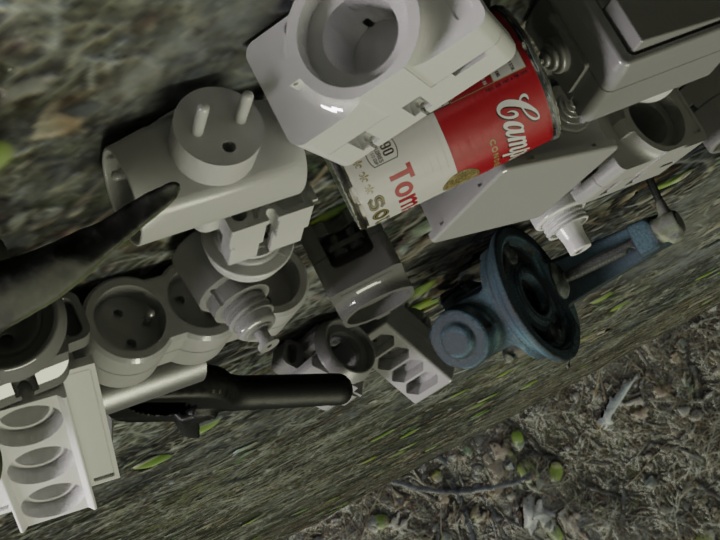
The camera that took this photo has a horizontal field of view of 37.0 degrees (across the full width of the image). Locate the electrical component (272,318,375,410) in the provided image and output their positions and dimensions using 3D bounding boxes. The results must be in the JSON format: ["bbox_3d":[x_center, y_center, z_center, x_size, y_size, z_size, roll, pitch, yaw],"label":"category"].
[{"bbox_3d":[-0.024,0.076,0.890,0.078,0.058,0.057,29,132,-24],"label":"electrical component"}]

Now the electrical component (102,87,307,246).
[{"bbox_3d":[-0.062,-0.050,0.446,0.077,0.044,0.079,-20,163,-24],"label":"electrical component"}]

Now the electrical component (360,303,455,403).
[{"bbox_3d":[0.042,0.059,0.947,0.047,0.083,0.075,-37,-159,34],"label":"electrical component"}]

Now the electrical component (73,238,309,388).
[{"bbox_3d":[-0.102,0.031,0.631,0.138,0.052,0.073,-18,162,-31],"label":"electrical component"}]

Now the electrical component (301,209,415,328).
[{"bbox_3d":[0.000,0.000,0.695,0.050,0.055,0.089,-27,165,0],"label":"electrical component"}]

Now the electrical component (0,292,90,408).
[{"bbox_3d":[-0.168,0.030,0.509,0.078,0.058,0.057,-22,167,-20],"label":"electrical component"}]

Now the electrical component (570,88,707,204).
[{"bbox_3d":[0.177,-0.087,0.707,0.089,0.050,0.056,-21,167,-34],"label":"electrical component"}]

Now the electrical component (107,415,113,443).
[{"bbox_3d":[-0.205,0.113,0.716,0.078,0.058,0.057,1,162,-11],"label":"electrical component"}]

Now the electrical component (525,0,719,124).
[{"bbox_3d":[0.127,-0.118,0.508,0.096,0.061,0.061,-22,164,-17],"label":"electrical component"}]

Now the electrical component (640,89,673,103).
[{"bbox_3d":[0.151,-0.115,0.604,0.046,0.040,0.040,-4,153,-43],"label":"electrical component"}]

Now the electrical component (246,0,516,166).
[{"bbox_3d":[0.007,-0.088,0.426,0.089,0.050,0.056,-32,165,17],"label":"electrical component"}]

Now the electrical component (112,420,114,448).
[{"bbox_3d":[-0.216,0.128,0.778,0.081,0.043,0.043,-28,165,2],"label":"electrical component"}]

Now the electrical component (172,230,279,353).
[{"bbox_3d":[-0.069,0.010,0.577,0.040,0.078,0.040,-31,160,-12],"label":"electrical component"}]

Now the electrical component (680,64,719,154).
[{"bbox_3d":[0.261,-0.116,0.769,0.055,0.047,0.055,-25,165,-7],"label":"electrical component"}]

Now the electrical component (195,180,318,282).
[{"bbox_3d":[-0.055,-0.025,0.542,0.066,0.048,0.055,-20,156,-23],"label":"electrical component"}]

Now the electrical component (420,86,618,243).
[{"bbox_3d":[0.086,-0.064,0.632,0.100,0.048,0.099,-14,162,-31],"label":"electrical component"}]

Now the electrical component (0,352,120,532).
[{"bbox_3d":[-0.181,0.084,0.591,0.079,0.063,0.121,-15,144,-16],"label":"electrical component"}]

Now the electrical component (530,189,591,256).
[{"bbox_3d":[0.149,-0.041,0.801,0.048,0.062,0.048,-26,165,-7],"label":"electrical component"}]
